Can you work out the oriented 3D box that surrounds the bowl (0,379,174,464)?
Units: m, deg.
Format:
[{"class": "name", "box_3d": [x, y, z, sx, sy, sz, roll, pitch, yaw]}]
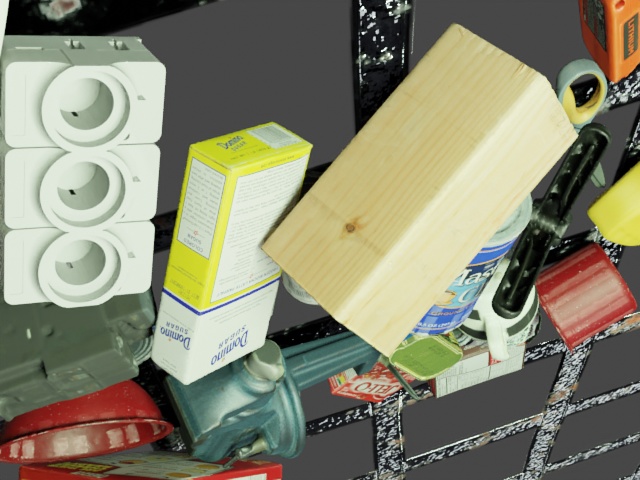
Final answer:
[{"class": "bowl", "box_3d": [-0.215, 0.157, 0.959, 0.162, 0.055, 0.162, -10, 162, -3]}]

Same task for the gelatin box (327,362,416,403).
[{"class": "gelatin box", "box_3d": [0.061, 0.144, 1.153, 0.073, 0.030, 0.089, -37, 146, 25]}]

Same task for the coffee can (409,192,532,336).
[{"class": "coffee can", "box_3d": [0.101, 0.001, 0.879, 0.102, 0.103, 0.140, -8, 147, -21]}]

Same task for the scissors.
[{"class": "scissors", "box_3d": [0.200, -0.080, 0.897, 0.096, 0.016, 0.201, -20, 150, 0]}]

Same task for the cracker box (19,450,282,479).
[{"class": "cracker box", "box_3d": [-0.162, 0.254, 1.048, 0.164, 0.072, 0.213, 0, 175, 31]}]

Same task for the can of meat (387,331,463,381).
[{"class": "can of meat", "box_3d": [0.085, 0.078, 1.010, 0.057, 0.084, 0.102, -33, 147, 16]}]

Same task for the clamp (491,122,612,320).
[{"class": "clamp", "box_3d": [0.186, -0.006, 0.897, 0.164, 0.036, 0.210, -61, 171, -2]}]

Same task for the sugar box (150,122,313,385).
[{"class": "sugar box", "box_3d": [-0.065, 0.009, 0.761, 0.093, 0.048, 0.176, -22, 138, -50]}]

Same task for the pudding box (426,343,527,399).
[{"class": "pudding box", "box_3d": [0.173, 0.129, 1.192, 0.113, 0.039, 0.090, -17, 150, -3]}]

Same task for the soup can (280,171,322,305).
[{"class": "soup can", "box_3d": [-0.006, 0.001, 0.849, 0.068, 0.068, 0.102, -19, 150, -4]}]

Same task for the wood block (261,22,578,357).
[{"class": "wood block", "box_3d": [0.070, -0.034, 0.743, 0.206, 0.091, 0.090, -49, 144, 1]}]

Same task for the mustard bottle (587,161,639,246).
[{"class": "mustard bottle", "box_3d": [0.331, -0.072, 0.948, 0.096, 0.058, 0.192, -5, 146, -43]}]

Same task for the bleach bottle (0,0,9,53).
[{"class": "bleach bottle", "box_3d": [-0.223, -0.083, 0.589, 0.102, 0.068, 0.251, -5, 148, -23]}]

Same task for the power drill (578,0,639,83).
[{"class": "power drill", "box_3d": [0.275, -0.184, 0.741, 0.187, 0.057, 0.184, -26, 145, 3]}]

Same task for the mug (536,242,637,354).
[{"class": "mug", "box_3d": [0.267, 0.055, 1.095, 0.081, 0.093, 0.117, -32, 179, 9]}]

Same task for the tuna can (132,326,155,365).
[{"class": "tuna can", "box_3d": [-0.181, 0.081, 0.900, 0.086, 0.034, 0.086, -15, 149, -10]}]
